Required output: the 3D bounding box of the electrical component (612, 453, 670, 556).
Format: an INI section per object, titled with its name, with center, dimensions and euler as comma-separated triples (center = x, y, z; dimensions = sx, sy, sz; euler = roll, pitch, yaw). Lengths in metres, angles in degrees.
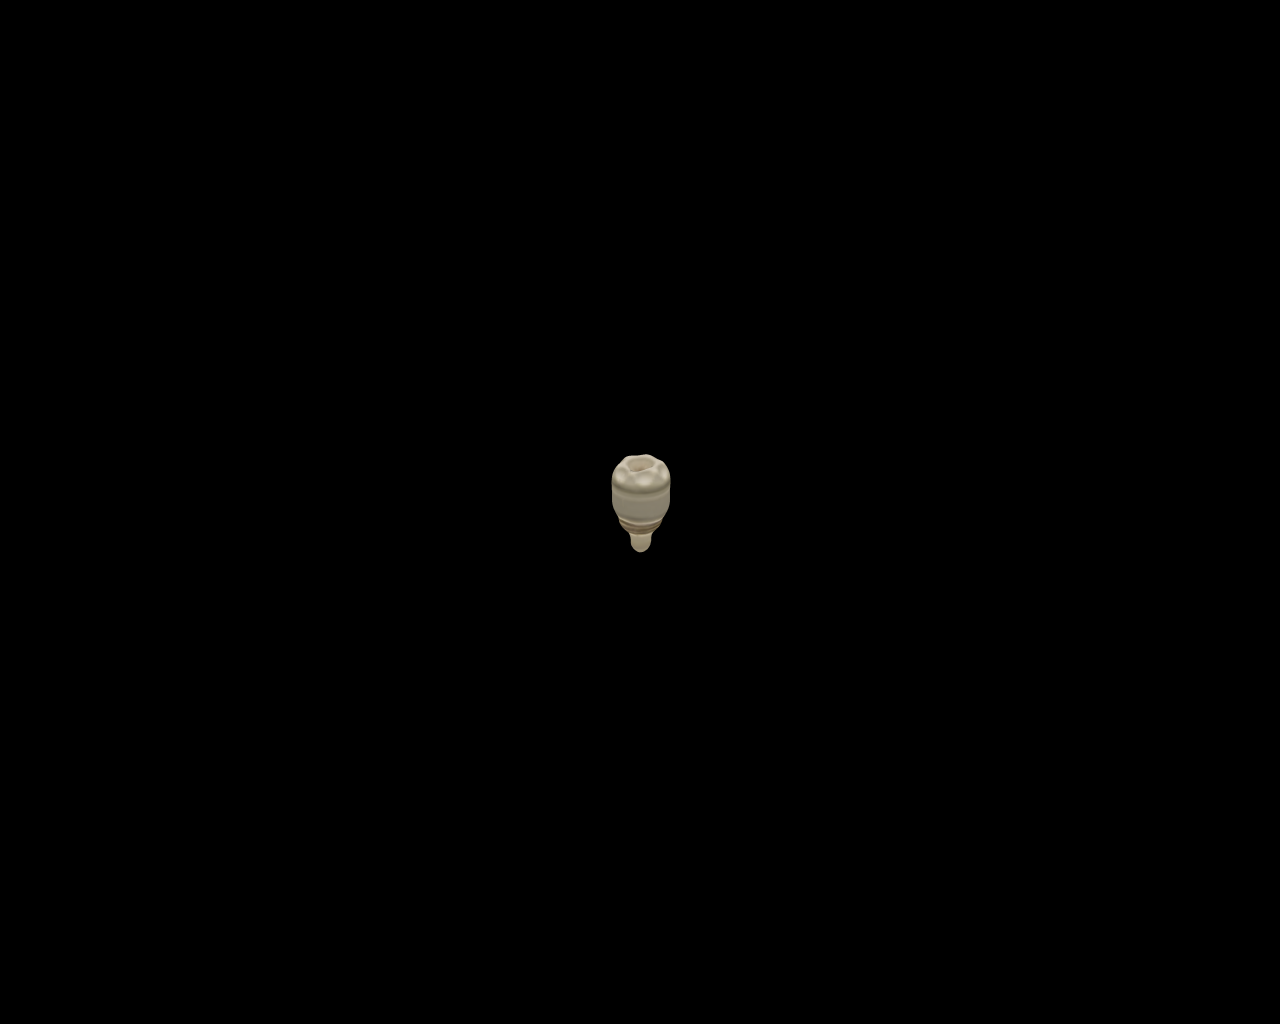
[electrical component]
center = 0.001, -0.003, 0.650
dimensions = 0.035, 0.061, 0.035
euler = 0, 28, 0
